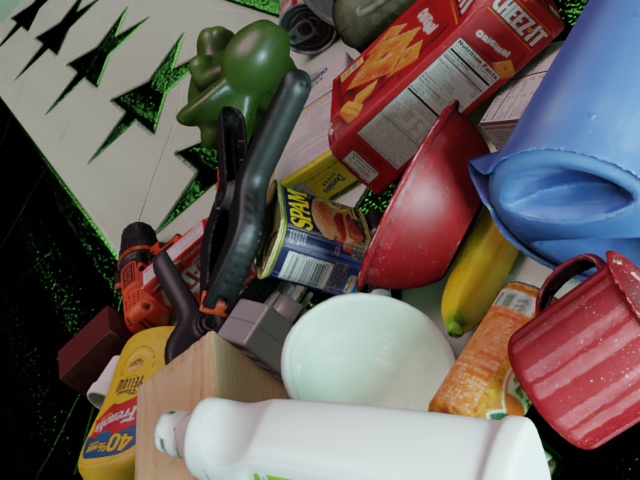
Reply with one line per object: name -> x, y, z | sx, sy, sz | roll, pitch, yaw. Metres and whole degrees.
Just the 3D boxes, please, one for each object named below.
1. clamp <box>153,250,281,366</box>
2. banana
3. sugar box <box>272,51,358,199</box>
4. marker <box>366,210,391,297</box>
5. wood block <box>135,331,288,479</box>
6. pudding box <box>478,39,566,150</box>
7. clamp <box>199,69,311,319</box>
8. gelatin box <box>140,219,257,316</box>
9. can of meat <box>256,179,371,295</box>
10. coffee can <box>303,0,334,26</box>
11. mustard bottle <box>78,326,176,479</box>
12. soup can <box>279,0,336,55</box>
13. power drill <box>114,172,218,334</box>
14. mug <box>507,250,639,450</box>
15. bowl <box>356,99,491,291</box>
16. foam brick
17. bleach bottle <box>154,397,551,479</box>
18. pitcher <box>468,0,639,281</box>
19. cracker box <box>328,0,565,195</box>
clamp -> -0.104, 0.076, 0.945 | 0.120, 0.039, 0.171 | 6, 50, 8
banana -> 0.135, -0.006, 0.770 | 0.197, 0.037, 0.070 | -61, 10, -18
sugar box -> 0.001, -0.108, 1.073 | 0.093, 0.048, 0.176 | -31, 30, 28
marker -> 0.048, 0.016, 0.888 | 0.020, 0.020, 0.121 | -32, 33, 25
wood block -> -0.076, 0.178, 0.786 | 0.090, 0.090, 0.206 | -38, 31, 17
pudding box -> 0.191, -0.116, 0.842 | 0.114, 0.039, 0.090 | 0, 53, 56
clamp -> -0.063, -0.040, 0.903 | 0.165, 0.036, 0.210 | -25, 53, 61
gelatin box -> -0.117, 0.034, 1.028 | 0.089, 0.073, 0.030 | -40, 31, 13
can of meat -> -0.006, 0.001, 0.893 | 0.102, 0.083, 0.057 | -100, 30, -61
coffee can -> 0.050, -0.316, 1.180 | 0.140, 0.102, 0.103 | -50, 29, -21
mustard bottle -> -0.164, 0.169, 0.943 | 0.096, 0.058, 0.191 | -14, 43, 35
soup can -> -0.014, -0.275, 1.267 | 0.069, 0.068, 0.102 | -32, 33, 26
power drill -> -0.139, -0.005, 1.123 | 0.188, 0.057, 0.184 | -42, 34, 15
mug -> 0.160, 0.058, 0.620 | 0.082, 0.093, 0.117 | -40, 42, 22
bowl -> 0.088, -0.022, 0.801 | 0.162, 0.055, 0.162 | -60, -9, -16
foam brick -> -0.222, 0.116, 1.087 | 0.078, 0.053, 0.051 | -42, 30, 10
bleach bottle -> 0.006, 0.133, 0.642 | 0.251, 0.102, 0.068 | 6, 52, 28
pitcher -> 0.222, -0.095, 0.706 | 0.145, 0.149, 0.242 | -26, 30, 59
cracker box -> 0.101, -0.161, 0.938 | 0.214, 0.072, 0.164 | -42, 20, 24
